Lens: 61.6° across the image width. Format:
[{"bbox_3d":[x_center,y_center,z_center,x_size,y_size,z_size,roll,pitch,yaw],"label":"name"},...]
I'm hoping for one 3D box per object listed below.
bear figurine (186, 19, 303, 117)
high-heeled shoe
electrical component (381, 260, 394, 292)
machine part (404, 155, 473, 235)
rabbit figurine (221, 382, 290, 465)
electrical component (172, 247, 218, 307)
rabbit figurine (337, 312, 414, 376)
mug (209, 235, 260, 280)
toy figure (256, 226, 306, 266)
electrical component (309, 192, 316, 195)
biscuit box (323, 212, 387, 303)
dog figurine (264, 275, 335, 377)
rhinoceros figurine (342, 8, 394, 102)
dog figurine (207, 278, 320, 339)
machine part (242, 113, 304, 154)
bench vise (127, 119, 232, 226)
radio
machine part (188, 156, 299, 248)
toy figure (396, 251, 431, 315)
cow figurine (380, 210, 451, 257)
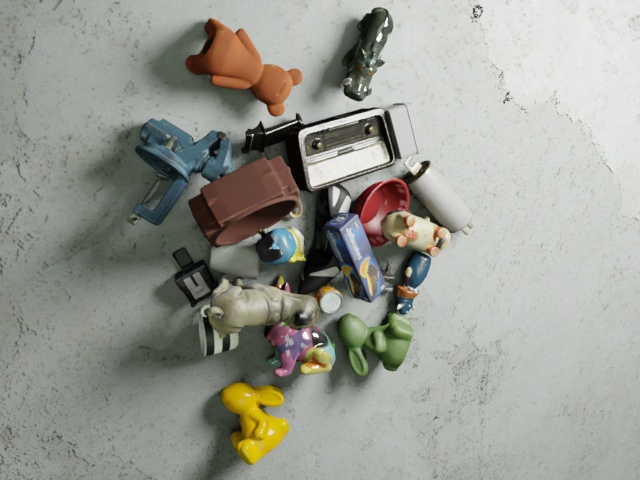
[{"bbox_3d":[-0.145,-0.338,1.066,0.195,0.132,0.120,22,99,-36],"label":"bear figurine"},{"bbox_3d":[-0.002,-0.004,1.177,0.145,0.086,0.248,45,73,-37],"label":"high-heeled shoe"},{"bbox_3d":[0.127,0.088,1.266,0.102,0.045,0.078,1,132,-12],"label":"electrical component"},{"bbox_3d":[0.273,-0.098,1.235,0.079,0.079,0.243,-46,111,0],"label":"machine part"},{"bbox_3d":[-0.155,0.401,1.240,0.162,0.122,0.173,-33,91,-7],"label":"rabbit figurine"},{"bbox_3d":[-0.274,0.076,1.159,0.075,0.048,0.119,-26,110,-7],"label":"electrical component"},{"bbox_3d":[0.118,0.235,1.281,0.170,0.121,0.159,18,107,0],"label":"rabbit figurine"},{"bbox_3d":[-0.182,0.029,1.155,0.107,0.081,0.109,3,96,-8],"label":"mug"},{"bbox_3d":[-0.087,0.012,1.123,0.089,0.180,0.082,0,95,15],"label":"toy figure"},{"bbox_3d":[-0.036,-0.144,1.175,0.094,0.021,0.063,38,92,-19],"label":"electrical component"},{"bbox_3d":[0.076,0.038,1.155,0.063,0.059,0.202,-41,121,-28],"label":"biscuit box"},{"bbox_3d":[-0.058,0.190,1.213,0.192,0.108,0.219,-3,102,-12],"label":"dog figurine"},{"bbox_3d":[0.100,-0.376,1.104,0.073,0.112,0.190,22,90,-21],"label":"rhinoceros figurine"},{"bbox_3d":[-0.109,0.141,1.072,0.191,0.172,0.121,4,106,19],"label":"dog figurine"},{"bbox_3d":[-0.095,-0.221,1.114,0.139,0.084,0.039,-22,68,-23],"label":"machine part"},{"bbox_3d":[-0.282,-0.120,1.058,0.223,0.129,0.240,34,76,-12],"label":"bench vise"},{"bbox_3d":[0.044,-0.193,1.127,0.229,0.073,0.131,-21,109,-27],"label":"radio"},{"bbox_3d":[-0.142,-0.068,1.050,0.201,0.201,0.087,-29,81,-8],"label":"machine part"},{"bbox_3d":[0.219,0.105,1.285,0.064,0.058,0.154,18,104,-12],"label":"toy figure"},{"bbox_3d":[0.216,-0.015,1.201,0.195,0.127,0.085,15,102,-34],"label":"cow figurine"}]
